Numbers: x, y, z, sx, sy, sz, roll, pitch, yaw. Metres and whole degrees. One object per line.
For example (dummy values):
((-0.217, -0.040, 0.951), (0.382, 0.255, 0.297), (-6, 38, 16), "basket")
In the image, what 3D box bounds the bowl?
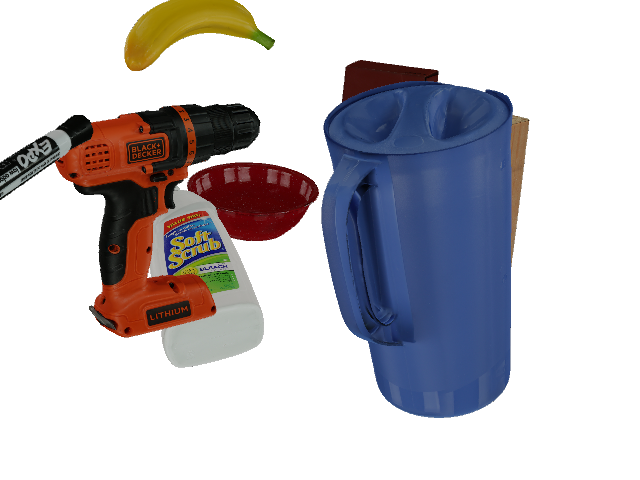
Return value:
((-0.085, -0.043, 1.316), (0.162, 0.055, 0.162), (4, 25, -2), "bowl")

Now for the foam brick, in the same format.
((0.063, -0.133, 0.980), (0.078, 0.051, 0.053), (11, 18, 17), "foam brick")

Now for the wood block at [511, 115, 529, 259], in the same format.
((0.148, -0.030, 1.119), (0.090, 0.206, 0.090), (21, 27, 39), "wood block")

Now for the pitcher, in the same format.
((0.076, 0.015, 0.798), (0.149, 0.243, 0.145), (-11, 28, -3), "pitcher")

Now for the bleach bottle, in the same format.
((-0.138, 0.021, 1.106), (0.102, 0.068, 0.251), (-13, 38, -14), "bleach bottle")

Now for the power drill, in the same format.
((-0.132, -0.022, 0.913), (0.184, 0.188, 0.057), (-13, 22, -30), "power drill")

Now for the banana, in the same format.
((-0.123, -0.203, 1.015), (0.070, 0.037, 0.197), (45, 39, 19), "banana")

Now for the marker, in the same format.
((-0.177, -0.049, 0.653), (0.020, 0.020, 0.121), (0, 27, 26), "marker")
